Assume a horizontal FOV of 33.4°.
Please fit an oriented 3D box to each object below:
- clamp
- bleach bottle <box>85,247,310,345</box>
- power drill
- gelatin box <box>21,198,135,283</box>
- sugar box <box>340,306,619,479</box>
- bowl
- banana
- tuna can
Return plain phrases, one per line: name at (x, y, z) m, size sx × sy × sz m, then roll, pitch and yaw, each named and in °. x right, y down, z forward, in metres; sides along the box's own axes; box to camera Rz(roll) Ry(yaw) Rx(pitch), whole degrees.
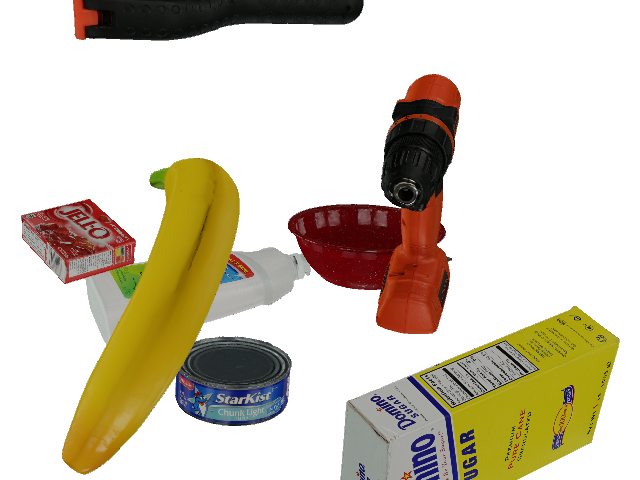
clamp at (-0.073, -0.151, 0.657) m, size 0.171 × 0.039 × 0.120 m, roll -8°, pitch 22°, yaw -24°
bleach bottle at (-0.135, 0.051, 1.231) m, size 0.250 × 0.068 × 0.103 m, roll -13°, pitch 36°, yaw -20°
power drill at (0.078, -0.020, 0.858) m, size 0.057 × 0.188 × 0.184 m, roll 9°, pitch 32°, yaw 11°
gelatin box at (-0.226, -0.002, 0.994) m, size 0.073 × 0.030 × 0.089 m, roll -17°, pitch 40°, yaw -36°
sugar box at (0.096, 0.111, 0.641) m, size 0.175 × 0.093 × 0.048 m, roll -21°, pitch 41°, yaw -29°
bowl at (0.046, 0.010, 1.093) m, size 0.162 × 0.055 × 0.162 m, roll 2°, pitch 17°, yaw -1°
banana at (-0.072, 0.019, 0.510) m, size 0.037 × 0.197 × 0.070 m, roll 32°, pitch -51°, yaw -20°
tuna can at (-0.065, 0.104, 0.793) m, size 0.086 × 0.034 × 0.086 m, roll 4°, pitch 18°, yaw -1°
